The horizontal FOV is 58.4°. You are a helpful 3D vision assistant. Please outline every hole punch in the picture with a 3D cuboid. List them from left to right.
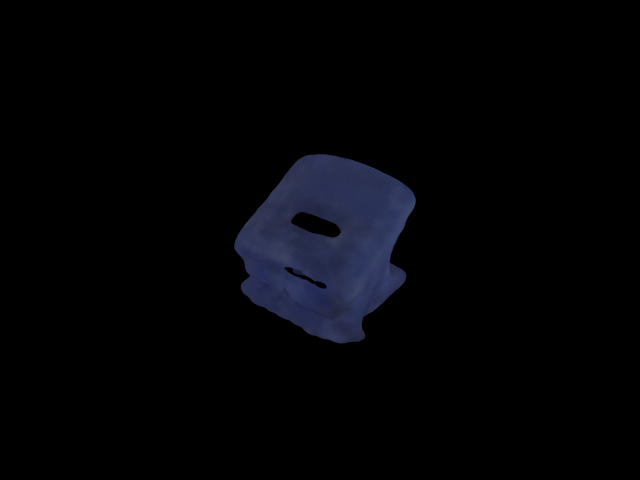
[{"bbox_3d":[0.004,0.001,0.400,0.108,0.091,0.101,22,40,30],"label":"hole punch"}]
